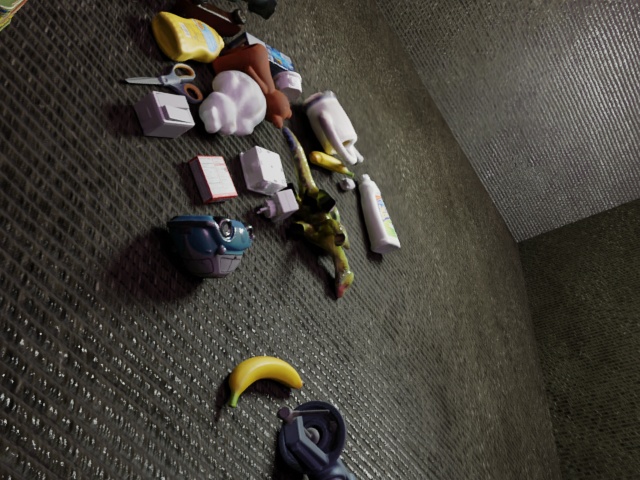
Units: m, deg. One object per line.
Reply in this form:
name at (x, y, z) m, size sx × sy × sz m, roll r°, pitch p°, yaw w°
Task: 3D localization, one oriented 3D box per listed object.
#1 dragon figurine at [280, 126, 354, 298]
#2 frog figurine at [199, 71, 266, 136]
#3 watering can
dragon figurine at (0.004, -0.063, 1.259) m, size 0.240 × 0.122 × 0.416 m, roll 38°, pitch 36°, yaw -69°
frog figurine at (-0.184, -0.281, 1.067) m, size 0.161 × 0.122 × 0.136 m, roll -55°, pitch 137°, yaw -71°
watering can at (0.048, -0.317, 1.510) m, size 0.225 × 0.103 × 0.349 m, roll 62°, pitch 13°, yaw 3°
